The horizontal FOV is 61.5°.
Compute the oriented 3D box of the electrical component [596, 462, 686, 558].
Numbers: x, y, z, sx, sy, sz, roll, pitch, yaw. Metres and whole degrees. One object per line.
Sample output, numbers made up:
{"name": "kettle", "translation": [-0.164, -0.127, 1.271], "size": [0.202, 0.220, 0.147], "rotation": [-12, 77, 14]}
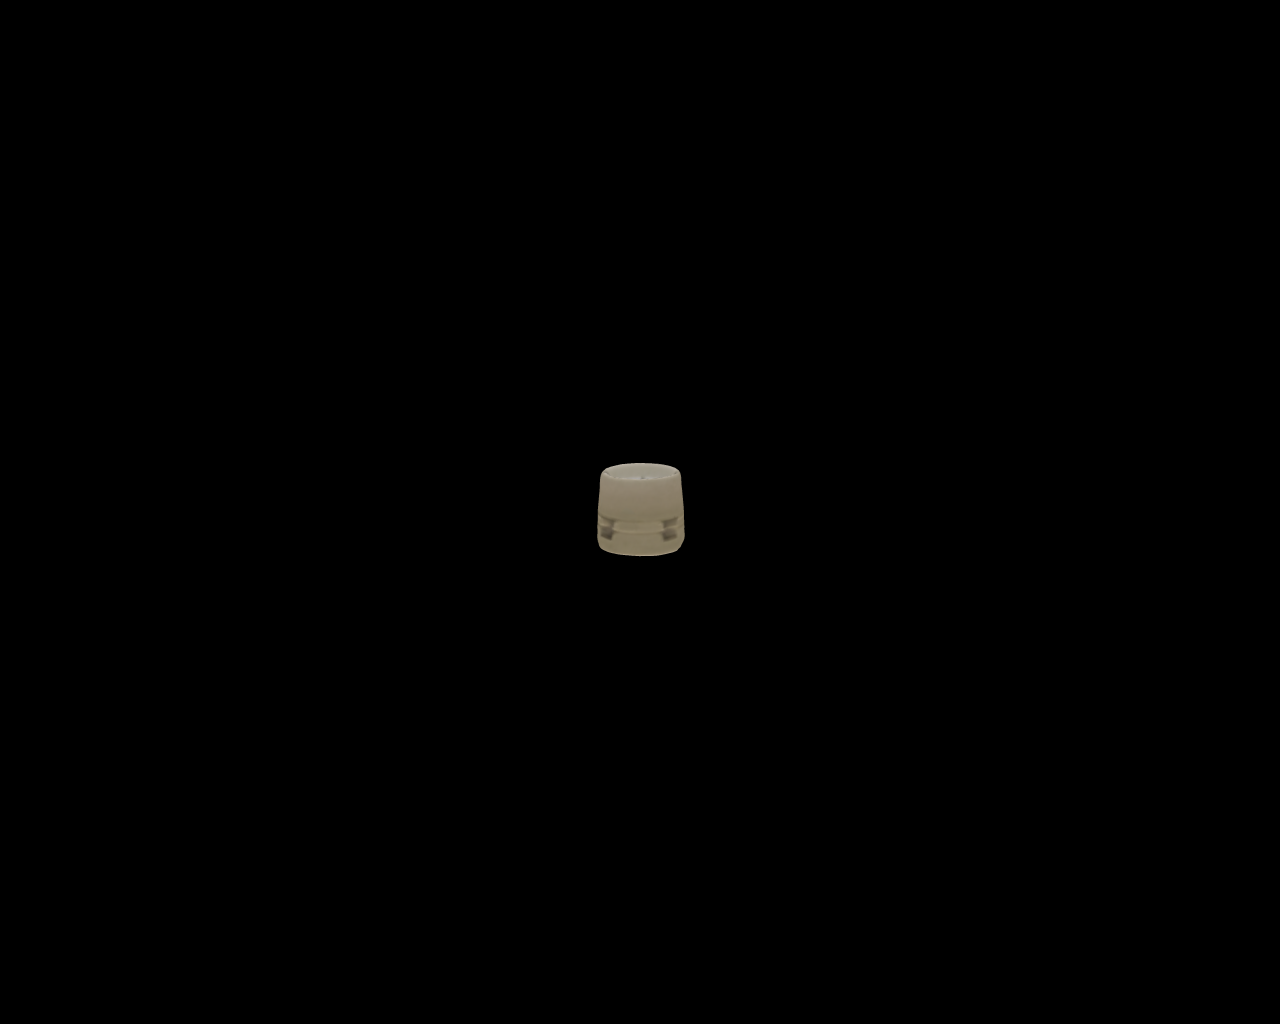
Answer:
{"name": "electrical component", "translation": [0.001, -0.003, 0.650], "size": [0.055, 0.047, 0.055], "rotation": [0, 15, 0]}
